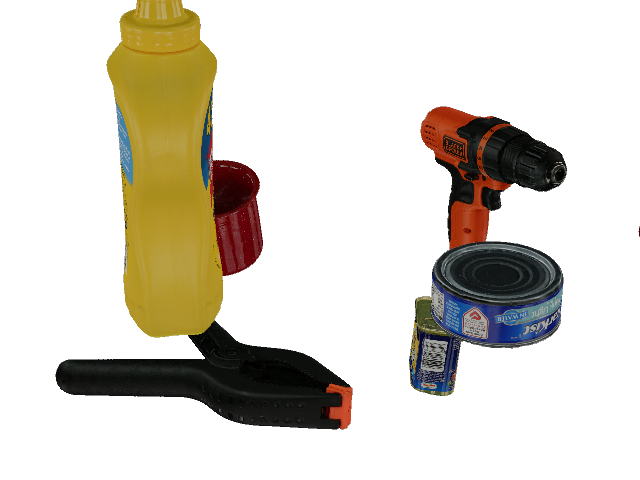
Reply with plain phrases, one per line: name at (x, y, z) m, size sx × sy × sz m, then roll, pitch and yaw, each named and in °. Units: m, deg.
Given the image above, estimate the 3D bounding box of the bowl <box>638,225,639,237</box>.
bowl at (0.423, 0.019, 1.146) m, size 0.162 × 0.055 × 0.162 m, roll -1°, pitch 25°, yaw 0°

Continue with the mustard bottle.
mustard bottle at (-0.084, -0.049, 0.584) m, size 0.058 × 0.192 × 0.096 m, roll -2°, pitch 30°, yaw -6°

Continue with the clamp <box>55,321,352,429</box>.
clamp at (-0.067, 0.096, 0.801) m, size 0.210 × 0.036 × 0.164 m, roll 9°, pitch 19°, yaw 22°

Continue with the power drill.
power drill at (0.166, -0.026, 1.024) m, size 0.057 × 0.188 × 0.185 m, roll -16°, pitch 27°, yaw -25°

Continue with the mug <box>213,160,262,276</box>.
mug at (-0.110, -0.024, 1.051) m, size 0.117 × 0.081 × 0.093 m, roll 28°, pitch 51°, yaw 34°

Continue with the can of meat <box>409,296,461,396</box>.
can of meat at (0.136, 0.125, 1.266) m, size 0.057 × 0.084 × 0.102 m, roll 7°, pitch 19°, yaw 1°

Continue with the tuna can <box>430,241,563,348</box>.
tuna can at (0.115, 0.033, 0.698) m, size 0.086 × 0.034 × 0.086 m, roll -1°, pitch 27°, yaw 0°
